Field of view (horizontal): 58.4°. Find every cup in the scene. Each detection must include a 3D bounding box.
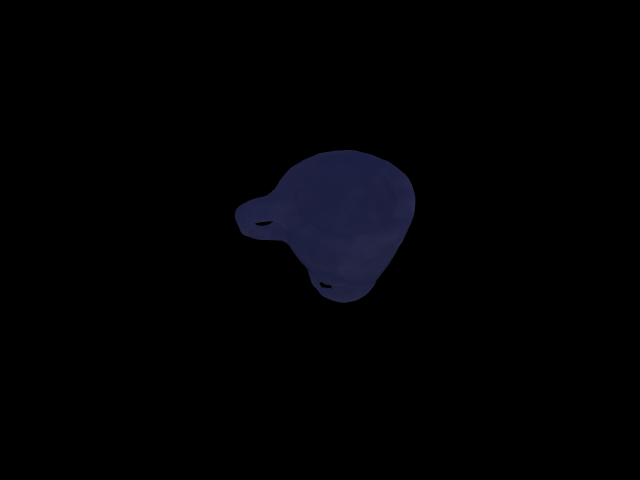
[{"bbox_3d":[0.004,0.001,0.400,0.118,0.095,0.091,-7,50,-6],"label":"cup"}]
